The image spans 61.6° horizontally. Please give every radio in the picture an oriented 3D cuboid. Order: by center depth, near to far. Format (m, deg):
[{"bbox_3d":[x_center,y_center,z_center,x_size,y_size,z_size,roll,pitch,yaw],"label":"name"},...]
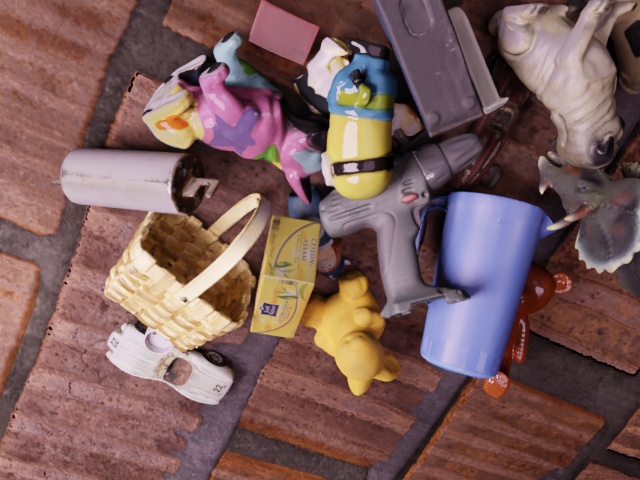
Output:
[{"bbox_3d":[0.121,-0.242,0.643,0.073,0.131,0.229,-23,107,15],"label":"radio"}]

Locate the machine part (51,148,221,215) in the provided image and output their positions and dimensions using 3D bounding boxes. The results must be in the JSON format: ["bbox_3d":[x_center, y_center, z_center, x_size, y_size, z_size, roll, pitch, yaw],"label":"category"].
[{"bbox_3d":[-0.237,-0.076,0.681,0.243,0.079,0.079,5,114,19],"label":"machine part"}]

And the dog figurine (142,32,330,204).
[{"bbox_3d":[-0.089,-0.133,0.690,0.192,0.108,0.219,-24,126,26],"label":"dog figurine"}]

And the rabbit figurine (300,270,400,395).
[{"bbox_3d":[0.047,0.152,0.786,0.122,0.173,0.162,-24,108,0],"label":"rabbit figurine"}]

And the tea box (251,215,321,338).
[{"bbox_3d":[-0.049,0.055,0.736,0.068,0.098,0.169,10,147,-8],"label":"tea box"}]

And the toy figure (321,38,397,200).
[{"bbox_3d":[0.050,-0.136,0.628,0.082,0.089,0.180,-6,113,-44],"label":"toy figure"}]

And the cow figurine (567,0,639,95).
[{"bbox_3d":[0.407,-0.284,0.696,0.127,0.086,0.194,-29,113,-1],"label":"cow figurine"}]

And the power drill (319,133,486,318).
[{"bbox_3d":[0.124,-0.013,0.684,0.232,0.086,0.207,-17,83,8],"label":"power drill"}]

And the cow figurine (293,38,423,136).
[{"bbox_3d":[0.050,-0.176,0.701,0.167,0.068,0.098,39,114,-8],"label":"cow figurine"}]

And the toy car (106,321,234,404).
[{"bbox_3d":[-0.231,0.191,0.834,0.201,0.056,0.073,28,107,-16],"label":"toy car"}]

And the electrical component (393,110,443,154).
[{"bbox_3d":[0.144,-0.132,0.761,0.063,0.021,0.094,-36,110,8],"label":"electrical component"}]

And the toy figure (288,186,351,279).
[{"bbox_3d":[-0.003,-0.003,0.782,0.064,0.058,0.154,-1,121,37],"label":"toy figure"}]

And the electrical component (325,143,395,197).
[{"bbox_3d":[0.064,-0.082,0.758,0.119,0.048,0.074,-33,111,8],"label":"electrical component"}]

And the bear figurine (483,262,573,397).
[{"bbox_3d":[0.286,0.119,0.821,0.120,0.132,0.195,36,116,17],"label":"bear figurine"}]

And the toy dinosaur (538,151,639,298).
[{"bbox_3d":[0.456,0.012,0.751,0.404,0.131,0.192,41,76,-30],"label":"toy dinosaur"}]

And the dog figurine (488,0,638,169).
[{"bbox_3d":[0.284,-0.188,0.660,0.121,0.173,0.190,-15,115,-33],"label":"dog figurine"}]

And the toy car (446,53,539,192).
[{"bbox_3d":[0.240,-0.158,0.745,0.089,0.053,0.202,18,108,-16],"label":"toy car"}]
